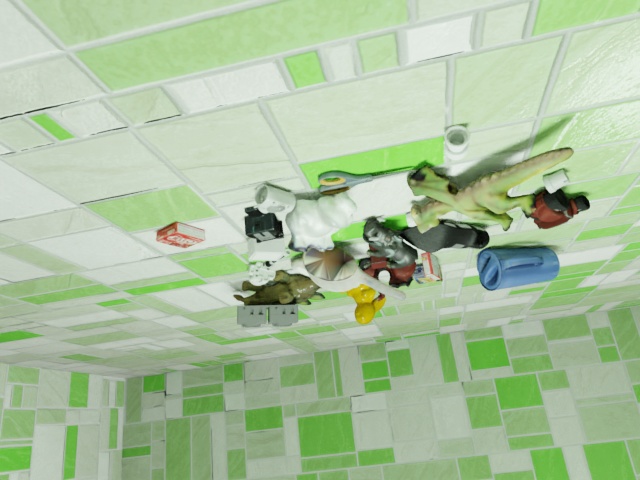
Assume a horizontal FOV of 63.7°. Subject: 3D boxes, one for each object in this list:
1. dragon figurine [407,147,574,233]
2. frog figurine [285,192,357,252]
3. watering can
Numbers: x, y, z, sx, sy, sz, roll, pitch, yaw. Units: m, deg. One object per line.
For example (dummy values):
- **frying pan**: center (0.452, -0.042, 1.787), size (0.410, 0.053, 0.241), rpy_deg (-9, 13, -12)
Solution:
- **dragon figurine**: center (0.303, -0.106, 1.071), size (0.243, 0.124, 0.403), rpy_deg (5, -23, -8)
- **frog figurine**: center (0.003, -0.056, 1.116), size (0.137, 0.156, 0.126), rpy_deg (16, 38, -20)
- **watering can**: center (0.077, 0.097, 1.465), size (0.348, 0.105, 0.221), rpy_deg (13, -17, 11)
